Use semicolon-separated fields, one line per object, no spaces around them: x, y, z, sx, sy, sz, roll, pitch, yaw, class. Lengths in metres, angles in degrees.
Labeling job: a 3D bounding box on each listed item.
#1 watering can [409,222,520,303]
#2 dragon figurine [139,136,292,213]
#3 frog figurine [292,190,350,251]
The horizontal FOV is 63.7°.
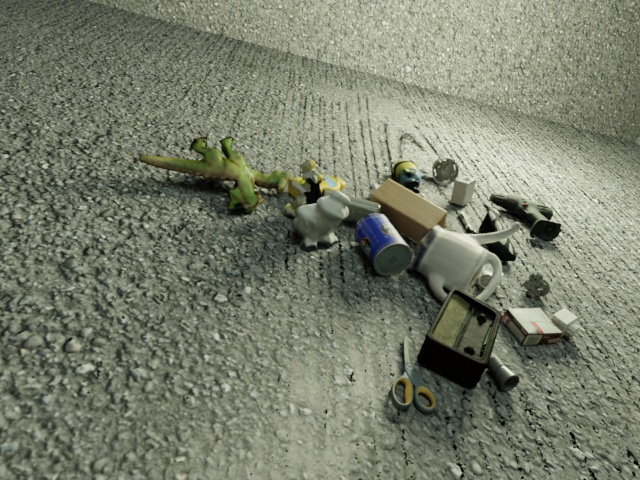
0.375;0.032;1.348;0.226;0.101;0.354;29;55;19;watering can
-0.258;-0.166;1.410;0.413;0.119;0.246;-14;50;-39;dragon figurine
0.004;-0.066;1.314;0.137;0.156;0.125;4;31;-22;frog figurine
